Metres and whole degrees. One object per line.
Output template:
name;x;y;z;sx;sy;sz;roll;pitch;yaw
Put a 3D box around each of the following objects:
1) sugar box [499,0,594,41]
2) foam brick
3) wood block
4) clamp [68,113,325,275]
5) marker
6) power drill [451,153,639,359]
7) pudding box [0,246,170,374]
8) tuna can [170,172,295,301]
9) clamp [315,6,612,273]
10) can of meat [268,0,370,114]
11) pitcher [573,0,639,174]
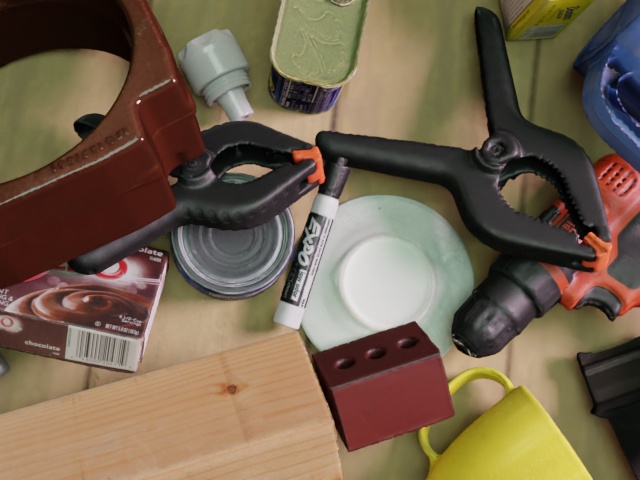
sugar box;0.148;-0.238;0.753;0.048;0.093;0.176;-6;83;-8
foam brick;0.042;0.096;0.707;0.078;0.053;0.051;-18;111;-8
wood block;-0.096;0.141;0.659;0.206;0.091;0.090;-15;128;-8
clamp;-0.086;-0.047;0.697;0.171;0.039;0.120;-13;65;-5
marker;-0.005;0.001;0.727;0.020;0.020;0.121;18;90;-3
power drill;0.206;0.054;0.716;0.188;0.057;0.184;42;78;15
pudding box;-0.161;0.034;0.687;0.113;0.039;0.090;14;38;-6
tuna can;-0.060;-0.003;0.728;0.086;0.034;0.086;1;82;-6
clamp;0.123;-0.063;0.727;0.210;0.036;0.164;39;78;23
can of meat;-0.002;-0.143;0.728;0.057;0.084;0.102;12;81;-4
pitcher;0.297;-0.081;0.731;0.243;0.145;0.149;44;109;-2
